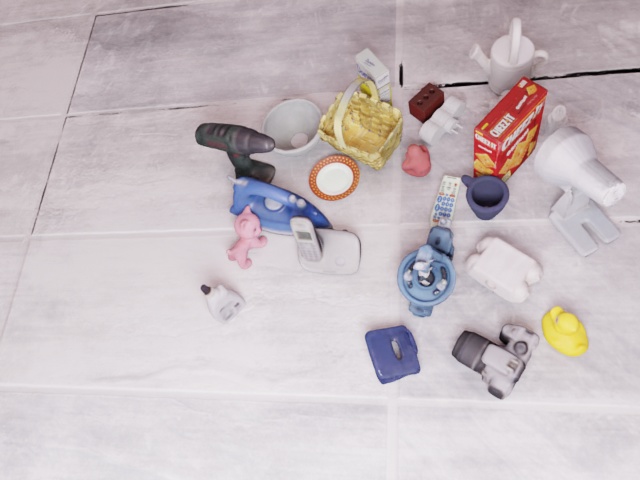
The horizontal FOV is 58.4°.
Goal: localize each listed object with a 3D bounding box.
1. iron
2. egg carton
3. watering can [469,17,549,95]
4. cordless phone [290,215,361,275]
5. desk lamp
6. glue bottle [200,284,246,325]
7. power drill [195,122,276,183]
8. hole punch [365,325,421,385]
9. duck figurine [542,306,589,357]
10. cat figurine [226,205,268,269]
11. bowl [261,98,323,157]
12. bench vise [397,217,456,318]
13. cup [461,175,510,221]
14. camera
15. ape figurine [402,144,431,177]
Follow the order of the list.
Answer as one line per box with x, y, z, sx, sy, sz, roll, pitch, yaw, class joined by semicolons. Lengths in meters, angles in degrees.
-0.099;-0.090;1.355;0.257;0.142;0.119;16;71;19;iron
0.387;0.062;1.214;0.150;0.069;0.107;34;77;24;egg carton
0.446;-0.437;1.355;0.172;0.194;0.101;-16;63;6;watering can
0.012;0.005;1.262;0.147;0.185;0.094;2;67;14;cordless phone
0.536;-0.104;1.173;0.118;0.214;0.203;-31;63;-2;desk lamp
-0.224;0.131;1.266;0.078;0.173;0.037;-43;64;-8;glue bottle
-0.183;-0.210;1.391;0.229;0.209;0.076;18;71;20;power drill
0.151;0.231;1.180;0.101;0.091;0.108;-20;63;4;hole punch
0.487;0.176;1.130;0.077;0.086;0.104;-31;63;-2;duck figurine
-0.179;-0.010;1.351;0.067;0.118;0.128;27;75;23;cat figurine
-0.063;-0.275;1.468;0.167;0.075;0.167;-5;65;11;bowl
0.217;0.037;1.180;0.121;0.220;0.207;-2;66;13;bench vise
0.360;-0.091;1.275;0.092;0.095;0.117;-44;64;-8;cup
0.342;0.221;1.135;0.136;0.101;0.143;28;75;23;camera
0.227;-0.195;1.354;0.078;0.092;0.076;-28;63;0;ape figurine
